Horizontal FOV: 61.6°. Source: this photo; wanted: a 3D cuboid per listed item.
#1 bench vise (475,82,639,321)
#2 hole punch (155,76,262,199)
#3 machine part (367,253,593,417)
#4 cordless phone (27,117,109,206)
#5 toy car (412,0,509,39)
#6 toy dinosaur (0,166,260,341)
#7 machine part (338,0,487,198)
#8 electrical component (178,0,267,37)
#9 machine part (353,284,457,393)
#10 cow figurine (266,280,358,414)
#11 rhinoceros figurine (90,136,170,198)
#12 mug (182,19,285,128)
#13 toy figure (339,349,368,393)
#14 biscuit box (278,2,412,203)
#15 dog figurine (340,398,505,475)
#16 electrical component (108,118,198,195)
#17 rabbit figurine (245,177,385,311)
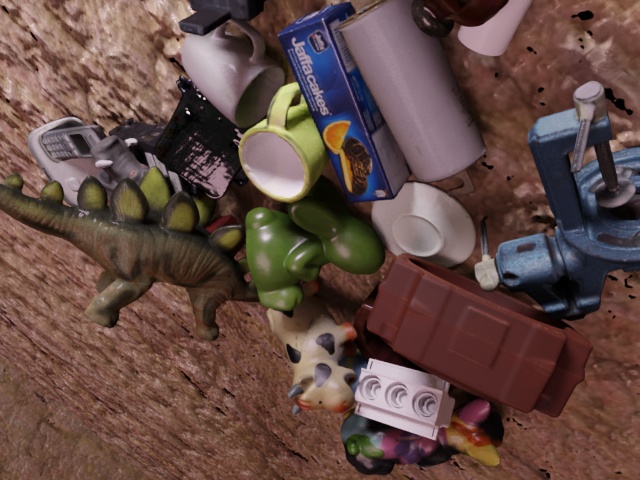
[{"bbox_3d":[0.225,-0.028,0.460,0.224,0.129,0.240,-8,140,32],"label":"bench vise"},{"bbox_3d":[-0.129,-0.128,0.688,0.142,0.092,0.115,38,109,5],"label":"hole punch"},{"bbox_3d":[0.157,0.091,0.561,0.201,0.201,0.087,23,98,11],"label":"machine part"},{"bbox_3d":[-0.353,-0.120,0.830,0.184,0.089,0.146,7,131,42],"label":"cordless phone"},{"bbox_3d":[0.059,-0.233,0.381,0.202,0.053,0.089,41,145,-17],"label":"toy car"},{"bbox_3d":[-0.225,0.009,0.690,0.198,0.471,0.105,-62,38,13],"label":"toy dinosaur"},{"bbox_3d":[0.089,-0.142,0.505,0.079,0.079,0.243,-12,118,43],"label":"machine part"},{"bbox_3d":[-0.092,-0.242,0.516,0.075,0.119,0.047,21,137,23],"label":"electrical component"},{"bbox_3d":[0.130,0.135,0.749,0.180,0.056,0.179,22,138,21],"label":"machine part"},{"bbox_3d":[-0.013,0.158,0.766,0.195,0.127,0.085,52,160,34],"label":"cow figurine"},{"bbox_3d":[-0.252,-0.055,0.755,0.112,0.073,0.190,-9,121,44],"label":"rhinoceros figurine"},{"bbox_3d":[-0.103,-0.196,0.597,0.107,0.081,0.109,38,147,14],"label":"mug"},{"bbox_3d":[0.040,0.210,0.866,0.180,0.082,0.089,-2,129,40],"label":"toy figure"},{"bbox_3d":[0.032,-0.137,0.565,0.063,0.059,0.202,-2,125,38],"label":"biscuit box"},{"bbox_3d":[0.158,0.285,0.790,0.219,0.191,0.108,-29,62,53],"label":"dog figurine"},{"bbox_3d":[-0.230,-0.110,0.789,0.134,0.058,0.114,19,138,22],"label":"electrical component"},{"bbox_3d":[-0.001,-0.002,0.701,0.170,0.121,0.158,-3,120,16],"label":"rabbit figurine"}]
